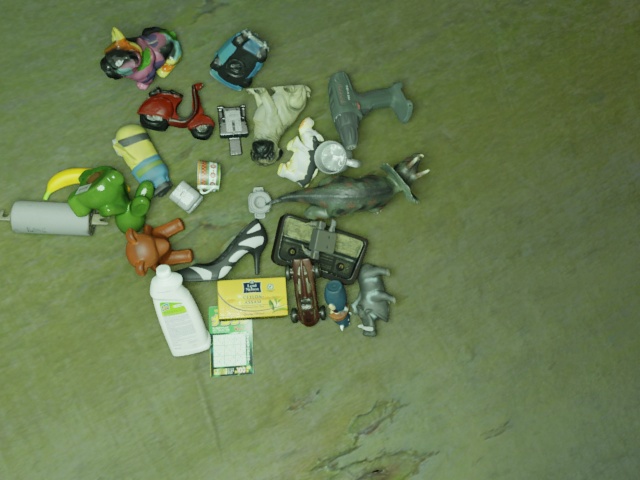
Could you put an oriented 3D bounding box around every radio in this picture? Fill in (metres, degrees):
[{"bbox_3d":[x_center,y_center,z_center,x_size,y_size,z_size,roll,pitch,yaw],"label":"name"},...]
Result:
[{"bbox_3d":[-0.006,0.026,1.366,0.230,0.073,0.131,17,87,-9],"label":"radio"}]

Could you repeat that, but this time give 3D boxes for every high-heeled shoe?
[{"bbox_3d":[-0.247,0.025,1.312,0.249,0.086,0.145,-5,86,-21],"label":"high-heeled shoe"}]

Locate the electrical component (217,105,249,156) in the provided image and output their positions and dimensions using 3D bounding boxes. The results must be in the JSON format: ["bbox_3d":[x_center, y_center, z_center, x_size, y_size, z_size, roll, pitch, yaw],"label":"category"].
[{"bbox_3d":[-0.217,-0.273,1.340,0.075,0.048,0.119,-2,89,-10],"label":"electrical component"}]

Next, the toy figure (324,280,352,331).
[{"bbox_3d":[0.047,0.166,1.367,0.064,0.058,0.154,-31,135,-19],"label":"toy figure"}]

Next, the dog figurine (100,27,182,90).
[{"bbox_3d":[-0.405,-0.427,1.219,0.191,0.219,0.108,-39,100,-7],"label":"dog figurine"}]

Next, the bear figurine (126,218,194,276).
[{"bbox_3d":[-0.372,0.014,1.240,0.132,0.196,0.120,-17,91,-11],"label":"bear figurine"}]

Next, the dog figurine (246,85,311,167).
[{"bbox_3d":[-0.097,-0.288,1.347,0.172,0.121,0.190,-8,106,-8],"label":"dog figurine"}]

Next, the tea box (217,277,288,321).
[{"bbox_3d":[-0.168,0.147,1.331,0.170,0.068,0.098,-4,77,-11],"label":"tea box"}]

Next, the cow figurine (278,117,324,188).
[{"bbox_3d":[-0.035,-0.221,1.362,0.098,0.068,0.167,25,90,-15],"label":"cow figurine"}]

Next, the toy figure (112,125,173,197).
[{"bbox_3d":[-0.421,-0.191,1.289,0.089,0.082,0.180,-39,93,-19],"label":"toy figure"}]

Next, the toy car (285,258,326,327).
[{"bbox_3d":[-0.035,0.134,1.333,0.089,0.053,0.201,-2,123,5],"label":"toy car"}]

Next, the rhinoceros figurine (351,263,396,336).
[{"bbox_3d":[0.135,0.154,1.394,0.112,0.073,0.190,-4,91,-11],"label":"rhinoceros figurine"}]

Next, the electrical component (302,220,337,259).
[{"bbox_3d":[-0.002,-0.003,1.311,0.078,0.045,0.102,4,93,-39],"label":"electrical component"}]

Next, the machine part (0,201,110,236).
[{"bbox_3d":[-0.620,-0.050,1.254,0.243,0.079,0.079,3,90,-11],"label":"machine part"}]

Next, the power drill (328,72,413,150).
[{"bbox_3d":[0.124,-0.325,1.355,0.207,0.086,0.232,-12,63,-13],"label":"power drill"}]

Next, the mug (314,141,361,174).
[{"bbox_3d":[0.053,-0.206,1.349,0.110,0.107,0.080,13,103,17],"label":"mug"}]

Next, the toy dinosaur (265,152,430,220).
[{"bbox_3d":[0.085,-0.114,1.309,0.405,0.192,0.131,-15,88,-22],"label":"toy dinosaur"}]

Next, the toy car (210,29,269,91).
[{"bbox_3d":[-0.194,-0.453,1.308,0.109,0.161,0.103,24,46,-28],"label":"toy car"}]

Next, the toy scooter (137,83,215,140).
[{"bbox_3d":[-0.343,-0.323,1.303,0.184,0.075,0.135,9,89,-13],"label":"toy scooter"}]

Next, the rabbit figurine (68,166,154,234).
[{"bbox_3d":[-0.460,-0.090,1.244,0.159,0.121,0.170,-21,133,13],"label":"rabbit figurine"}]
